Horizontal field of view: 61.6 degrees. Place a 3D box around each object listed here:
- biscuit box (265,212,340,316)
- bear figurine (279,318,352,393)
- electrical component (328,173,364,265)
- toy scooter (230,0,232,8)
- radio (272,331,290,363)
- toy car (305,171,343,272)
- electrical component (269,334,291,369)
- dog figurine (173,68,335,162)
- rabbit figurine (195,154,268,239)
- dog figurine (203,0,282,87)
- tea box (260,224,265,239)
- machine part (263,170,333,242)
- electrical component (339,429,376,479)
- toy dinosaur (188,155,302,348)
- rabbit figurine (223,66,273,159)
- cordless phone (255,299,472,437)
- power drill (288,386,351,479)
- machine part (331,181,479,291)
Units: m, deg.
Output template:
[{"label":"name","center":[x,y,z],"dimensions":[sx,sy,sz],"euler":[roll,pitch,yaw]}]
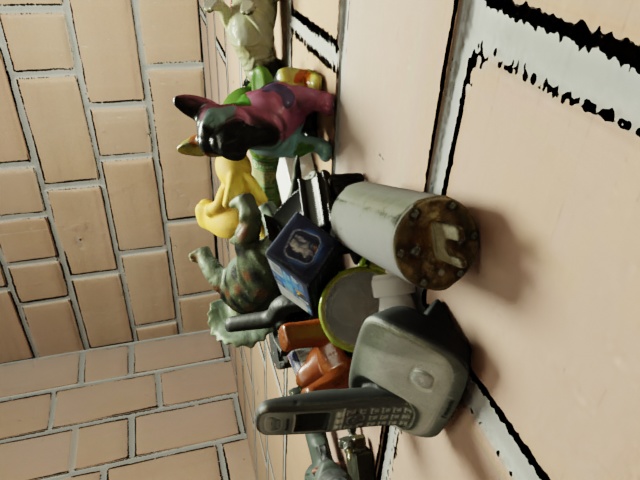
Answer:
[{"label":"biscuit box","center":[-0.016,0.036,0.643],"dimensions":[0.059,0.063,0.202],"euler":[34,166,10]},{"label":"bear figurine","center":[0.003,0.172,0.739],"dimensions":[0.120,0.132,0.195],"euler":[67,155,16]},{"label":"electrical component","center":[0.035,-0.019,0.680],"dimensions":[0.119,0.048,0.075],"euler":[101,157,-45]},{"label":"toy scooter","center":[-0.140,-0.427,1.087],"dimensions":[0.135,0.075,0.183],"euler":[-133,34,-67]},{"label":"radio","center":[-0.048,0.102,0.990],"dimensions":[0.131,0.073,0.229],"euler":[-141,45,-68]},{"label":"toy car","center":[-0.002,-0.002,0.803],"dimensions":[0.073,0.056,0.201],"euler":[-151,55,-72]},{"label":"electrical component","center":[-0.078,0.227,1.199],"dimensions":[0.134,0.058,0.115],"euler":[137,123,-72]},{"label":"dog figurine","center":[-0.096,-0.175,0.761],"dimensions":[0.192,0.219,0.108],"euler":[-115,27,-47]},{"label":"rabbit figurine","center":[-0.167,-0.092,1.017],"dimensions":[0.162,0.122,0.173],"euler":[-141,51,-63]},{"label":"dog figurine","center":[-0.105,-0.383,0.971],"dimensions":[0.121,0.172,0.190],"euler":[25,161,27]},{"label":"tea box","center":[-0.079,0.027,1.085],"dimensions":[0.098,0.068,0.169],"euler":[-142,47,-70]},{"label":"machine part","center":[-0.024,-0.030,0.681],"dimensions":[0.139,0.039,0.084],"euler":[-28,73,52]},{"label":"electrical component","center":[0.051,0.327,0.786],"dimensions":[0.078,0.045,0.102],"euler":[-164,67,-72]},{"label":"toy dinosaur","center":[-0.097,0.050,0.851],"dimensions":[0.192,0.131,0.404],"euler":[62,146,12]},{"label":"rabbit figurine","center":[-0.097,-0.203,0.918],"dimensions":[0.159,0.121,0.170],"euler":[-60,30,12]},{"label":"cordless phone","center":[0.032,0.128,0.494],"dimensions":[0.146,0.184,0.089],"euler":[97,163,-45]},{"label":"power drill","center":[0.005,0.354,0.933],"dimensions":[0.232,0.086,0.207],"euler":[107,144,-63]},{"label":"machine part","center":[0.069,-0.010,0.497],"dimensions":[0.243,0.079,0.079],"euler":[-152,56,-71]}]
